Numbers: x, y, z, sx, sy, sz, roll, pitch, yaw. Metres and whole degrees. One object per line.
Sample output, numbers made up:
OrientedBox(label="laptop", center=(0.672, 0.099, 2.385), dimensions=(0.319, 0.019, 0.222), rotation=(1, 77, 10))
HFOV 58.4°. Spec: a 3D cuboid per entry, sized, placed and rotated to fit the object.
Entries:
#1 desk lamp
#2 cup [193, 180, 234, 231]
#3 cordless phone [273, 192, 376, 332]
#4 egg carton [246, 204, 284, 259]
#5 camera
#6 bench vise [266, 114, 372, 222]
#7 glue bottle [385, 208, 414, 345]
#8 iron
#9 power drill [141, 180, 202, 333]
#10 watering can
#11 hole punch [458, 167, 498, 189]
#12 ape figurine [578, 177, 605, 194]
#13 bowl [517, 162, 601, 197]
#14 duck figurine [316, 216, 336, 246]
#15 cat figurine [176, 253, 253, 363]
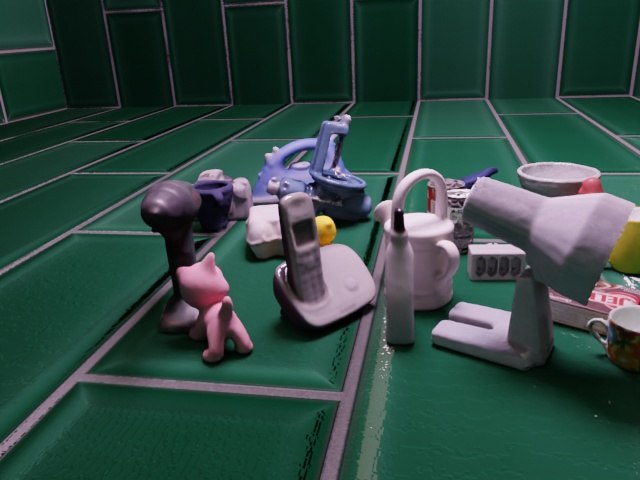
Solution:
OrientedBox(label="desk lamp", center=(0.240, 0.037, 0.665), dimensions=(0.202, 0.214, 0.118), rotation=(11, 25, 32))
OrientedBox(label="cup", center=(-0.213, -0.064, 1.160), dimensions=(0.092, 0.095, 0.117), rotation=(-12, 22, -23))
OrientedBox(label="cordless phone", center=(0.004, 0.019, 0.785), dimensions=(0.093, 0.185, 0.148), rotation=(16, 28, 41))
OrientedBox(label="egg carton", center=(-0.085, -0.020, 1.065), dimensions=(0.107, 0.069, 0.150), rotation=(-5, 21, -6))
OrientedBox(label="camera", center=(-0.215, -0.110, 1.274), dimensions=(0.143, 0.101, 0.137), rotation=(0, 21, 7))
OrientedBox(label="bench vise", center=(0.002, -0.134, 1.141), dimensions=(0.208, 0.220, 0.121), rotation=(-12, 23, -23))
OrientedBox(label="glue bottle", center=(0.101, 0.042, 0.728), dimensions=(0.037, 0.173, 0.078), rotation=(-1, 21, 5))
OrientedBox(label="iron", center=(-0.054, -0.174, 1.368), dimensions=(0.259, 0.141, 0.118), rotation=(-14, 23, -28))
OrientedBox(label="power drill", center=(-0.194, 0.015, 0.787), dimensions=(0.075, 0.208, 0.229), rotation=(-5, 21, -6))
OrientedBox(label="watering can", center=(0.136, -0.008, 0.826), dimensions=(0.172, 0.194, 0.101), rotation=(15, 27, 38))
OrientedBox(label="hole punch", center=(0.319, -0.111, 1.224), dimensions=(0.100, 0.091, 0.109), rotation=(12, 25, 34))
OrientedBox(label="ape figurine", center=(0.523, -0.078, 1.107), dimensions=(0.078, 0.092, 0.076), rotation=(-10, 22, -17))
OrientedBox(label="bowl", center=(0.508, -0.114, 1.231), dimensions=(0.167, 0.075, 0.167), rotation=(-2, 21, 1))
OrientedBox(label="duck figurine", center=(0.009, 0.003, 0.966), dimensions=(0.078, 0.086, 0.104), rotation=(-16, 24, -31))
OrientedBox(label="cat figurine", center=(-0.141, 0.078, 0.742), dimensions=(0.067, 0.118, 0.127), rotation=(-15, 24, -28))
